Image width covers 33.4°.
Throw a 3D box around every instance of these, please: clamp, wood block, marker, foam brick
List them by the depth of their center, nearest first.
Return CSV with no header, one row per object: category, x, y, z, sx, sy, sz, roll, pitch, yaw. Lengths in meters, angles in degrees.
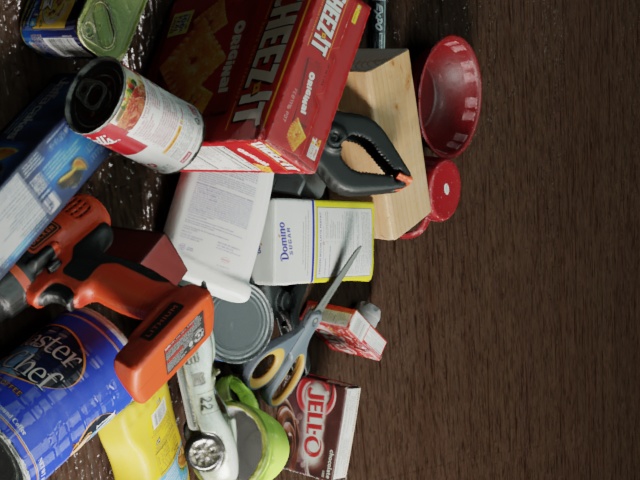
foam brick,-0.173,0.025,0.986,0.051,0.078,0.053,-57,136,-32
clamp,0.009,-0.118,1.161,0.209,0.036,0.164,21,72,-15
clamp,-0.054,0.074,1.187,0.120,0.039,0.171,-2,91,-55
wood block,0.060,-0.114,1.262,0.090,0.091,0.206,-36,124,-44
marker,0.071,-0.274,1.307,0.020,0.020,0.121,-11,105,-52

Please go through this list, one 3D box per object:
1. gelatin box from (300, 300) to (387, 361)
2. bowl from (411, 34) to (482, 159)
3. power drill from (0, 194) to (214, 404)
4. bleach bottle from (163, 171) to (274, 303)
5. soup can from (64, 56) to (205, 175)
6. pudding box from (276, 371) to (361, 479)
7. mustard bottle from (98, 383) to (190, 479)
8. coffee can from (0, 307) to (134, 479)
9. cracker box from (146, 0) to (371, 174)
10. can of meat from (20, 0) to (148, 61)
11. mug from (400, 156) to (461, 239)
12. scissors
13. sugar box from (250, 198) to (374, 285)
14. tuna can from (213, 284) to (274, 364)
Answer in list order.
gelatin box,0.028,0.109,1.274,0.089,0.073,0.030,48,60,-47
bowl,0.151,-0.188,1.398,0.161,0.055,0.162,-13,106,-52
power drill,-0.196,0.055,0.874,0.184,0.188,0.057,-47,155,-32
bleach bottle,-0.084,-0.071,1.071,0.102,0.068,0.251,20,79,-13
soup can,-0.153,-0.102,0.893,0.102,0.069,0.068,27,75,-51
pudding box,-0.005,0.215,1.234,0.039,0.090,0.113,6,92,-54
mustard bottle,-0.166,0.219,1.042,0.096,0.058,0.191,-64,146,-60
coffee can,-0.233,0.136,0.905,0.140,0.103,0.103,-42,128,-41
cracker box,-0.073,-0.148,0.971,0.072,0.214,0.164,29,73,-41
can of meat,-0.199,-0.202,0.904,0.057,0.084,0.102,36,68,-50
mug,0.123,-0.057,1.363,0.093,0.082,0.117,39,66,-49
scissors,-0.023,0.090,1.154,0.096,0.016,0.202,12,105,-51
sugar box,-0.008,0.001,1.179,0.175,0.048,0.093,1,90,-49
tuna can,-0.093,0.085,1.115,0.086,0.034,0.086,1,88,-31
